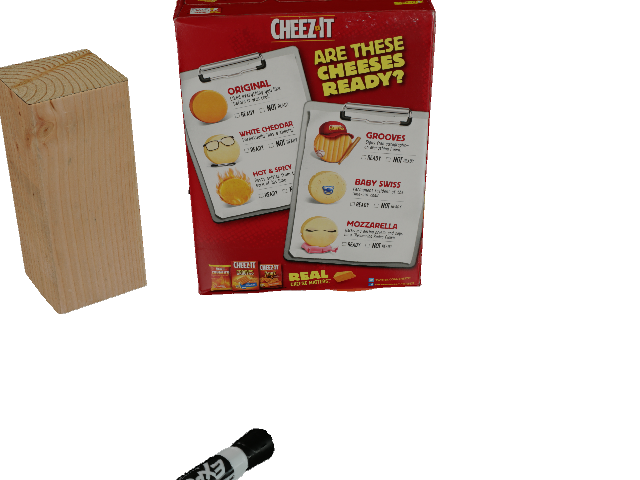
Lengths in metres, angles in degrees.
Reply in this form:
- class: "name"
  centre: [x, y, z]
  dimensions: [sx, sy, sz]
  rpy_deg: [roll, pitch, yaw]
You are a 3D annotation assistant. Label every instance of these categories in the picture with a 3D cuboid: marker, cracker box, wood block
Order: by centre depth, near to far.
- class: "marker"
  centre: [-0.061, 0.124, 0.542]
  dimensions: [0.020, 0.020, 0.120]
  rpy_deg: [0, 14, 33]
- class: "cracker box"
  centre: [-0.009, -0.068, 0.737]
  dimensions: [0.164, 0.214, 0.072]
  rpy_deg: [-2, 33, -2]
- class: "wood block"
  centre: [-0.221, -0.052, 0.951]
  dimensions: [0.090, 0.206, 0.090]
  rpy_deg: [-19, 36, -28]

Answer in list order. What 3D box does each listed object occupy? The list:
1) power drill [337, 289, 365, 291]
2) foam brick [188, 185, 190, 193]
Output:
- class: "power drill"
  centre: [0.027, -0.054, 0.945]
  dimensions: [0.057, 0.188, 0.184]
  rpy_deg: [-1, 22, 0]
- class: "foam brick"
  centre: [-0.103, -0.081, 1.169]
  dimensions: [0.078, 0.051, 0.053]
  rpy_deg: [6, 29, -6]
